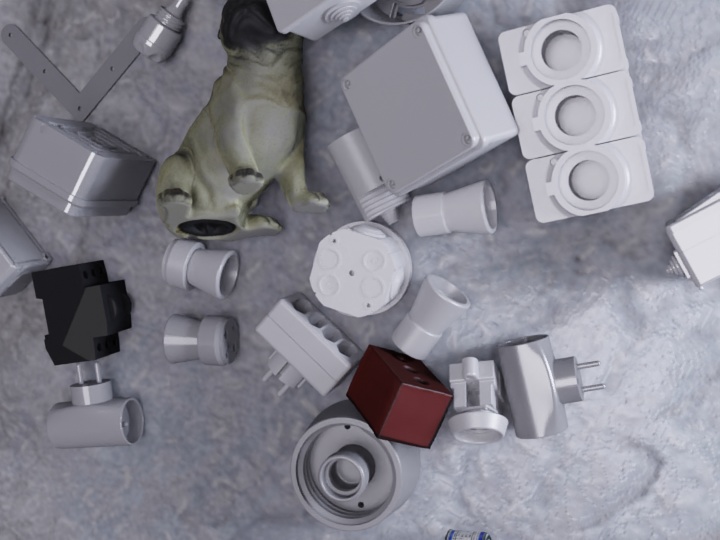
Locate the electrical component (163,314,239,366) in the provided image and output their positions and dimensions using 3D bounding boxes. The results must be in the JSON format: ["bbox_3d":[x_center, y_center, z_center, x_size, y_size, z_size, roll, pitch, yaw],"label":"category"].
[{"bbox_3d":[-0.140,0.062,0.952,0.055,0.045,0.045,1,96,16],"label":"electrical component"}]

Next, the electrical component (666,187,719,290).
[{"bbox_3d":[0.272,-0.030,0.814,0.096,0.062,0.061,-29,88,17],"label":"electrical component"}]

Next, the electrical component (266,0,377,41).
[{"bbox_3d":[-0.030,-0.236,0.831,0.100,0.048,0.099,-28,74,28],"label":"electrical component"}]

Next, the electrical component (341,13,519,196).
[{"bbox_3d":[0.053,-0.129,0.846,0.109,0.056,0.108,-28,84,47],"label":"electrical component"}]

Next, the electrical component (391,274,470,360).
[{"bbox_3d":[0.056,0.042,0.896,0.044,0.044,0.065,37,109,9],"label":"electrical component"}]

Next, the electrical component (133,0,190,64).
[{"bbox_3d":[-0.169,-0.212,0.936,0.035,0.035,0.061,39,102,9],"label":"electrical component"}]

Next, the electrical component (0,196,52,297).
[{"bbox_3d":[-0.347,-0.023,0.994,0.061,0.062,0.096,-40,85,16],"label":"electrical component"}]

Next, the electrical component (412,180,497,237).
[{"bbox_3d":[0.075,-0.048,0.881,0.065,0.044,0.044,-7,94,21],"label":"electrical component"}]

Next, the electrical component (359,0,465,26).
[{"bbox_3d":[0.041,-0.243,0.854,0.099,0.064,0.099,5,99,29],"label":"electrical component"}]

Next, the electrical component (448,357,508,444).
[{"bbox_3d":[0.096,0.109,0.877,0.048,0.066,0.055,-7,61,17],"label":"electrical component"}]

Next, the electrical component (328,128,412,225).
[{"bbox_3d":[0.010,-0.075,0.894,0.043,0.043,0.081,-27,88,17],"label":"electrical component"}]

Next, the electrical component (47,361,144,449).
[{"bbox_3d":[-0.246,0.124,0.990,0.077,0.043,0.079,-6,94,17],"label":"electrical component"}]

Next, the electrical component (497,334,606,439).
[{"bbox_3d":[0.157,0.091,0.869,0.079,0.044,0.077,-12,92,17],"label":"electrical component"}]

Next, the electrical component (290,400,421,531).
[{"bbox_3d":[-0.007,0.169,0.917,0.108,0.060,0.108,2,97,16],"label":"electrical component"}]

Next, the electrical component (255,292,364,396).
[{"bbox_3d":[-0.054,0.076,0.928,0.083,0.047,0.075,43,107,7],"label":"electrical component"}]

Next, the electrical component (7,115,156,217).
[{"bbox_3d":[-0.239,-0.088,0.929,0.078,0.113,0.057,31,101,11],"label":"electrical component"}]

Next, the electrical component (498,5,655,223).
[{"bbox_3d":[0.169,-0.119,0.834,0.089,0.062,0.150,-12,93,17],"label":"electrical component"}]

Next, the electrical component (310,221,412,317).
[{"bbox_3d":[0.000,0.000,0.901,0.080,0.051,0.080,2,97,16],"label":"electrical component"}]

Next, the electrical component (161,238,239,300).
[{"bbox_3d":[-0.140,-0.002,0.945,0.055,0.045,0.045,14,100,15],"label":"electrical component"}]
